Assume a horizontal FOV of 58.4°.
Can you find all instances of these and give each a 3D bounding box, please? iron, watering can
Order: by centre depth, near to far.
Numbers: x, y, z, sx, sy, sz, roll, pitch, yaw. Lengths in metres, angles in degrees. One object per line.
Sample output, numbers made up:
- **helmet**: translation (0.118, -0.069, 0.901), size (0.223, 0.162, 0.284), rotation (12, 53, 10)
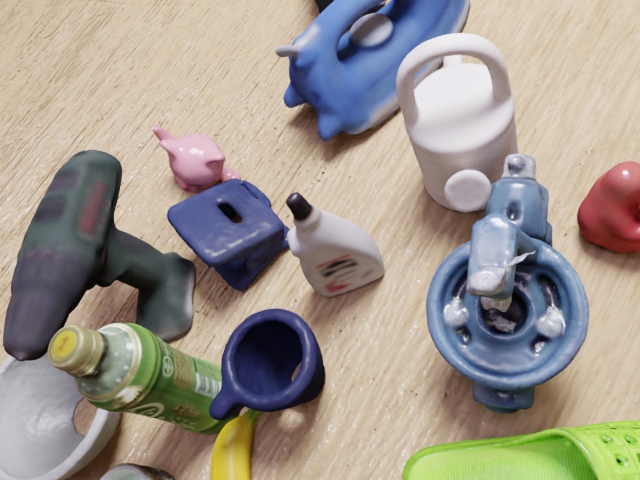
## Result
- **watering can**: translation (0.131, -0.107, 0.526), size (0.101, 0.194, 0.172), rotation (-28, 58, 7)
- **iron**: translation (0.064, -0.241, 0.650), size (0.258, 0.142, 0.118), rotation (-42, 57, -2)

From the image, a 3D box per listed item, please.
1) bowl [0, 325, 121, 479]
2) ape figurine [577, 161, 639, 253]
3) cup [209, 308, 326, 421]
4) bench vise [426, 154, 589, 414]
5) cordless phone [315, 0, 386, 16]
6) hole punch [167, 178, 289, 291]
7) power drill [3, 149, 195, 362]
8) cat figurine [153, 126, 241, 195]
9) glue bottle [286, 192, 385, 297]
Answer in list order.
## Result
- **bowl**: translation (-0.273, 0.181, 0.616), size (0.167, 0.075, 0.167), rotation (-9, 62, 18)
- **ape figurine**: translation (0.265, -0.034, 0.497), size (0.076, 0.092, 0.078), rotation (-4, 64, 20)
- **cup**: translation (-0.041, 0.130, 0.536), size (0.118, 0.095, 0.091), rotation (-45, 58, -4)
- **bench vise**: translation (0.134, 0.015, 0.449), size (0.121, 0.220, 0.207), rotation (-13, 61, 16)
- **cordless phone**: translation (0.010, -0.374, 0.712), size (0.094, 0.185, 0.147), rotation (-22, 59, 11)
- **hole punch**: translation (-0.099, -0.018, 0.635), size (0.101, 0.091, 0.108), rotation (-45, 58, -4)
- **power drill**: translation (-0.214, 0.033, 0.586), size (0.075, 0.209, 0.229), rotation (-13, 61, 16)
- **cat figurine**: translation (-0.153, -0.097, 0.680), size (0.067, 0.118, 0.127), rotation (-48, 58, -5)
- **glue bottle**: translation (0.005, 0.002, 0.535), size (0.078, 0.173, 0.037), rotation (-26, 58, 8)
